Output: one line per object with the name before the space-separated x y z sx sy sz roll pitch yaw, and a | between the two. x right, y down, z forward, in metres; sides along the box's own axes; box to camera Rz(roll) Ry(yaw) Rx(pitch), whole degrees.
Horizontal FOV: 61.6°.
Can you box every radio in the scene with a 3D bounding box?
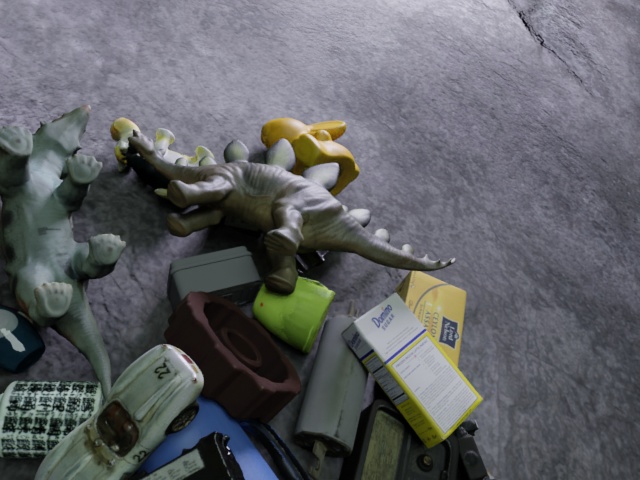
radio | 0.085 0.323 0.639 0.131 0.073 0.229 24 53 -4

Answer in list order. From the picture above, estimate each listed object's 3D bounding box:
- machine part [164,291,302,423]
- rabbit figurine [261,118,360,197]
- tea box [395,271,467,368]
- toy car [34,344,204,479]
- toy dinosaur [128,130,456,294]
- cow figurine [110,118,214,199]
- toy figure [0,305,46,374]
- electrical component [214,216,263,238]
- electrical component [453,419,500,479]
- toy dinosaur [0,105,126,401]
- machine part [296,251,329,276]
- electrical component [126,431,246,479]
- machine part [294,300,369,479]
machine part | -0.104 0.137 0.641 0.056 0.179 0.179 -46 78 5
rabbit figurine | -0.022 -0.155 0.899 0.162 0.121 0.173 -26 51 -35
tea box | 0.151 0.139 0.791 0.098 0.068 0.170 22 52 -6
toy car | -0.195 0.190 0.518 0.074 0.056 0.202 41 87 24
toy dinosaur | -0.034 -0.036 0.722 0.471 0.105 0.198 29 47 -3
cow figurine | -0.251 -0.116 0.814 0.167 0.068 0.098 24 59 -3
toy figure | -0.391 0.091 0.628 0.154 0.057 0.064 37 20 8
electrical component | -0.098 -0.043 0.817 0.119 0.074 0.048 13 53 -15
electrical component | 0.204 0.286 0.716 0.045 0.078 0.102 -16 57 -3
toy dinosaur | -0.330 0.006 0.655 0.131 0.192 0.405 -2 73 -36
machine part | -0.002 -0.003 0.848 0.139 0.039 0.084 -30 67 -32
electrical component | -0.110 0.257 0.474 0.115 0.058 0.134 -27 65 -4
machine part | 0.023 0.188 0.705 0.079 0.079 0.243 21 53 -6
